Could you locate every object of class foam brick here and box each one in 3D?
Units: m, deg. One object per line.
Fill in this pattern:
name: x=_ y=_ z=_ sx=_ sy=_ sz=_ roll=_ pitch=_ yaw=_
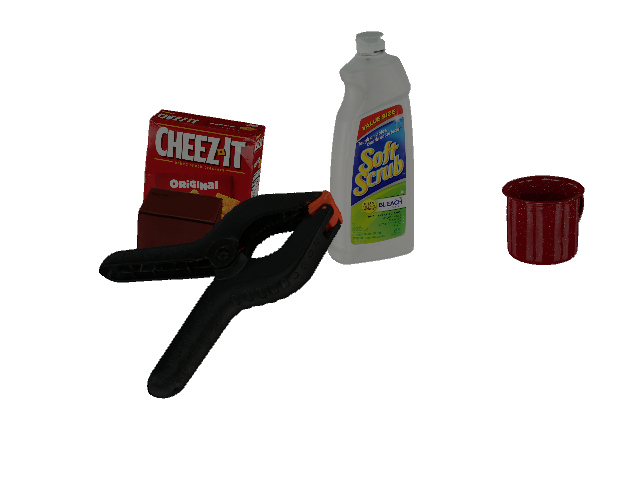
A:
foam brick: x=-0.141 y=-0.015 z=1.078 sx=0.078 sy=0.051 sz=0.053 roll=9 pitch=31 yaw=3

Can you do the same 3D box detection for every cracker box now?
cracker box: x=-0.178 y=-0.075 z=1.597 sx=0.164 sy=0.214 sz=0.072 roll=10 pitch=20 yaw=6

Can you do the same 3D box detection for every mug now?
mug: x=0.268 y=-0.026 z=1.251 sx=0.117 sy=0.081 sz=0.093 roll=-22 pitch=29 yaw=-37

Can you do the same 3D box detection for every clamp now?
clamp: x=-0.061 y=0.028 z=0.705 sx=0.171 sy=0.120 sz=0.039 roll=-25 pitch=-30 yaw=8

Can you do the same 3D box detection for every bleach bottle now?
bleach bottle: x=0.052 y=-0.103 z=1.178 sx=0.102 sy=0.251 sz=0.068 roll=-9 pitch=25 yaw=-11
